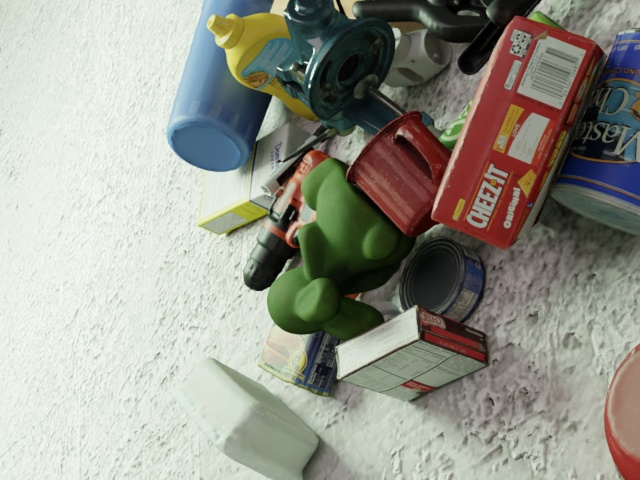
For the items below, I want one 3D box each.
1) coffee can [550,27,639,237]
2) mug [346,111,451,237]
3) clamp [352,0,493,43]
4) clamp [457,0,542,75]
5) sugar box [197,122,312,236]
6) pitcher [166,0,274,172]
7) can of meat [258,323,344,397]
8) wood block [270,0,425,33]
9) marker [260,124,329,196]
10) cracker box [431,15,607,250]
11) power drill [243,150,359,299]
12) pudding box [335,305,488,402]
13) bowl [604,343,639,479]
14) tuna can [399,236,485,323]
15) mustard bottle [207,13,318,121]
[{"bbox_3d":[0.257,-0.082,0.846,0.103,0.102,0.140,20,86,56],"label":"coffee can"},{"bbox_3d":[0.086,-0.062,0.963,0.093,0.081,0.117,-37,-16,-19],"label":"mug"},{"bbox_3d":[0.120,-0.248,1.135,0.120,0.039,0.172,-43,52,-9],"label":"clamp"},{"bbox_3d":[0.211,-0.248,1.025,0.210,0.036,0.165,-46,-2,-14],"label":"clamp"},{"bbox_3d":[-0.084,-0.075,1.365,0.177,0.048,0.093,-20,55,43],"label":"sugar box"},{"bbox_3d":[-0.117,-0.204,1.385,0.145,0.149,0.242,-10,50,32],"label":"pitcher"},{"bbox_3d":[-0.015,0.113,1.144,0.102,0.057,0.084,19,88,56],"label":"can of meat"},{"bbox_3d":[0.035,-0.281,1.286,0.206,0.090,0.090,14,81,56],"label":"wood block"},{"bbox_3d":[-0.025,-0.099,1.277,0.121,0.020,0.020,-46,28,-20],"label":"marker"},{"bbox_3d":[0.167,-0.089,0.867,0.072,0.213,0.164,24,103,13],"label":"cracker box"},{"bbox_3d":[-0.008,0.001,1.199,0.184,0.057,0.188,-62,34,6],"label":"power drill"},{"bbox_3d":[0.083,0.106,0.980,0.114,0.089,0.039,-34,45,39],"label":"pudding box"},{"bbox_3d":[0.259,0.122,0.761,0.162,0.055,0.162,-32,45,40],"label":"bowl"},{"bbox_3d":[0.117,0.042,1.024,0.086,0.033,0.086,-32,46,40],"label":"tuna can"},{"bbox_3d":[-0.053,-0.218,1.275,0.096,0.191,0.058,-42,40,31],"label":"mustard bottle"}]
